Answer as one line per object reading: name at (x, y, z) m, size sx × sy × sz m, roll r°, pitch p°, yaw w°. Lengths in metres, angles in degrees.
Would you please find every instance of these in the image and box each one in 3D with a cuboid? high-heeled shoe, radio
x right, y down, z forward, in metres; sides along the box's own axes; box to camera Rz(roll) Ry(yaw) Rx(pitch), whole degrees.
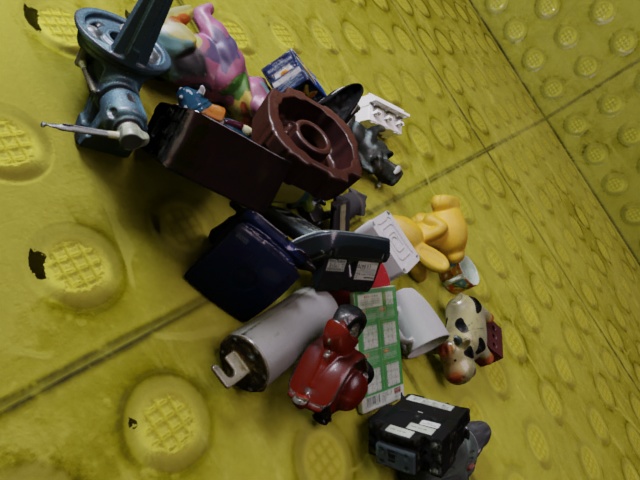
high-heeled shoe at (-0.005, -0.188, 0.918) m, size 0.086 × 0.145 × 0.249 m, roll 46°, pitch 36°, yaw -12°
radio at (-0.138, -0.106, 0.658) m, size 0.131 × 0.073 × 0.230 m, roll 27°, pitch 1°, yaw -29°

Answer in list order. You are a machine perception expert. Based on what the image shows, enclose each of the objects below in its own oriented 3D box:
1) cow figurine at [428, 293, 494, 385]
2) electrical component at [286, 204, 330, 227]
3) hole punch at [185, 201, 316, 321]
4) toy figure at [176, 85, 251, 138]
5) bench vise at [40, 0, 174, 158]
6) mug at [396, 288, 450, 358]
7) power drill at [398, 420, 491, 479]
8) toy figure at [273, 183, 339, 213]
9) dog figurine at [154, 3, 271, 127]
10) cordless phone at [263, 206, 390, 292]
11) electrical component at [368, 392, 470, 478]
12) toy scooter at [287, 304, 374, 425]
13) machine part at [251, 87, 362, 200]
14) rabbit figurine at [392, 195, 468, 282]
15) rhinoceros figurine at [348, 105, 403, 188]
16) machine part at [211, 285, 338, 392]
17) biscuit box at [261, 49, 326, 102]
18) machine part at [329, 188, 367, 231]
cow figurine at (0.264, 0.181, 0.998) m, size 0.127 × 0.085 × 0.195 m, roll 47°, pitch 40°, yaw -23°
electrical component at (-0.017, -0.052, 0.906) m, size 0.094 × 0.021 × 0.063 m, roll -19°, pitch 79°, yaw -53°
hole punch at (-0.094, 0.033, 0.686) m, size 0.142 × 0.116 × 0.092 m, roll 43°, pitch 47°, yaw -18°
toy figure at (-0.148, -0.167, 0.795) m, size 0.154 × 0.064 × 0.058 m, roll 35°, pitch 16°, yaw -37°
bench vise at (-0.225, -0.224, 0.636) m, size 0.129 × 0.240 × 0.224 m, roll 20°, pitch 34°, yaw -34°
mug at (0.151, 0.138, 0.914) m, size 0.109 × 0.081 × 0.107 m, roll 1°, pitch 52°, yaw -41°
power drill at (0.224, 0.383, 0.806) m, size 0.232 × 0.086 × 0.207 m, roll 10°, pitch 60°, yaw -43°
toy figure at (-0.048, -0.089, 0.826) m, size 0.180 × 0.089 × 0.082 m, roll 9°, pitch 24°, yaw -48°
dog figurine at (-0.158, -0.238, 0.818) m, size 0.219 × 0.108 × 0.191 m, roll 53°, pitch 36°, yaw -8°
cordless phone at (-0.001, -0.003, 0.806) m, size 0.146 × 0.088 × 0.184 m, roll 7°, pitch 21°, yaw -42°
electrical component at (0.134, 0.272, 0.751) m, size 0.134 × 0.115 × 0.058 m, roll -15°, pitch 105°, yaw -51°
toy scooter at (0.012, 0.177, 0.682) m, size 0.075 × 0.183 × 0.135 m, roll 21°, pitch 51°, yaw 25°
machine part at (-0.019, -0.139, 0.776) m, size 0.179 × 0.056 × 0.179 m, roll 28°, pitch 39°, yaw -25°
rabbit figurine at (0.198, -0.001, 1.060) m, size 0.173 × 0.122 × 0.162 m, roll 3°, pitch 70°, yaw -32°
rhinoceros figurine at (0.095, -0.187, 1.090) m, size 0.190 × 0.073 × 0.112 m, roll 40°, pitch 38°, yaw -21°
machine part at (-0.047, 0.122, 0.696) m, size 0.079 × 0.079 × 0.243 m, roll 58°, pitch 35°, yaw 2°
biscuit box at (-0.037, -0.270, 0.952) m, size 0.059 × 0.063 × 0.202 m, roll 60°, pitch 12°, yaw 2°
machine part at (0.046, -0.050, 0.943) m, size 0.139 × 0.039 × 0.084 m, roll -45°, pitch 133°, yaw -59°
